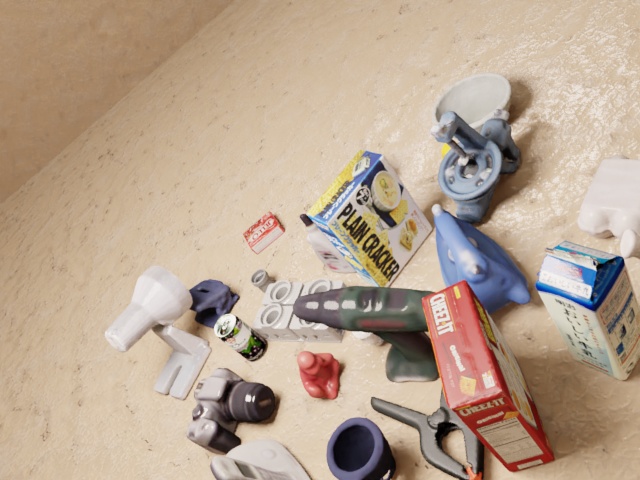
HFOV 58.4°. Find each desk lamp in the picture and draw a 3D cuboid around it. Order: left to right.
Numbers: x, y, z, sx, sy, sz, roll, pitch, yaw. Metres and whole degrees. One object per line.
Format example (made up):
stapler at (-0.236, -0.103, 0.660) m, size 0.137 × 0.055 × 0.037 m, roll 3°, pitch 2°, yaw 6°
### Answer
desk lamp at (-0.326, 0.189, 1.182) m, size 0.117 × 0.214 × 0.203 m, roll -1°, pitch 54°, yaw 40°

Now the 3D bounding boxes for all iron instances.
iron at (0.231, 0.014, 0.938) m, size 0.118 × 0.142 × 0.257 m, roll -33°, pitch 39°, yaw 11°

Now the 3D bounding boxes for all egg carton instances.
egg carton at (0.466, -0.065, 0.874) m, size 0.107 × 0.070 × 0.150 m, roll 11°, pitch 62°, yaw 45°

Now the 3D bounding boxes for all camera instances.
camera at (-0.159, 0.301, 1.028) m, size 0.136 × 0.101 × 0.143 m, roll -8°, pitch 49°, yaw 35°

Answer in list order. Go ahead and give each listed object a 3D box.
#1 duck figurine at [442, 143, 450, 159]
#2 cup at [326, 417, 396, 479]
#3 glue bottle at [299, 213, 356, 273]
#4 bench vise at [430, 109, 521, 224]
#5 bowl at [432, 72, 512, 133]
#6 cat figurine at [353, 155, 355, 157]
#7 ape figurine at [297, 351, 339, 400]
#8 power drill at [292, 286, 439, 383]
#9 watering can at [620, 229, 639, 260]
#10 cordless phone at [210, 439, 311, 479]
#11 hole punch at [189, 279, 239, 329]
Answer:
duck figurine at (0.266, -0.159, 1.117) m, size 0.077 × 0.086 × 0.104 m, roll -20°, pitch 43°, yaw 25°
cup at (0.068, 0.326, 0.818) m, size 0.091 × 0.095 × 0.117 m, roll -20°, pitch 43°, yaw 25°
glue bottle at (0.010, 0.004, 1.107) m, size 0.077 × 0.174 × 0.037 m, roll -4°, pitch 52°, yaw 38°
bench vise at (0.263, -0.166, 1.018) m, size 0.121 × 0.220 × 0.207 m, roll -7°, pitch 50°, yaw 36°
bowl at (0.319, -0.261, 1.178) m, size 0.167 × 0.075 × 0.167 m, roll -23°, pitch 42°, yaw 22°
cat figurine at (0.100, -0.123, 1.197) m, size 0.067 × 0.118 × 0.128 m, roll -19°, pitch 44°, yaw 26°
ape figurine at (-0.008, 0.223, 0.982) m, size 0.078 × 0.092 × 0.075 m, roll -49°, pitch 39°, yaw -9°
power drill at (0.099, 0.140, 0.877) m, size 0.228 × 0.209 × 0.075 m, roll -12°, pitch 47°, yaw 32°
watering can at (0.472, -0.001, 0.708) m, size 0.172 × 0.195 × 0.100 m, roll -30°, pitch 40°, yaw 15°
cordless phone at (-0.109, 0.348, 0.874) m, size 0.094 × 0.186 × 0.147 m, roll -50°, pitch 39°, yaw -11°
hole punch at (-0.254, 0.130, 1.277) m, size 0.108 × 0.091 × 0.101 m, roll 8°, pitch 59°, yaw 44°
